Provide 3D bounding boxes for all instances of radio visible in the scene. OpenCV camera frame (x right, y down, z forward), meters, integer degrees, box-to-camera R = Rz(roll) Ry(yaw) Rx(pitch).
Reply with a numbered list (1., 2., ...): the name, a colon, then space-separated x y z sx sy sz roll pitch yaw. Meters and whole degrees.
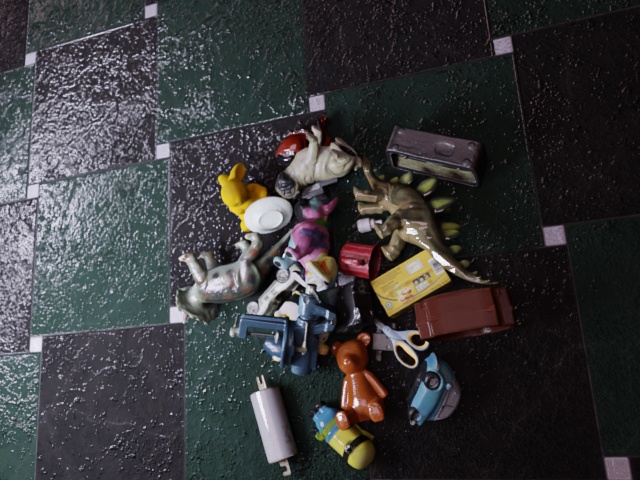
1. radio: 0.278 -0.200 1.284 0.230 0.131 0.073 15 82 21

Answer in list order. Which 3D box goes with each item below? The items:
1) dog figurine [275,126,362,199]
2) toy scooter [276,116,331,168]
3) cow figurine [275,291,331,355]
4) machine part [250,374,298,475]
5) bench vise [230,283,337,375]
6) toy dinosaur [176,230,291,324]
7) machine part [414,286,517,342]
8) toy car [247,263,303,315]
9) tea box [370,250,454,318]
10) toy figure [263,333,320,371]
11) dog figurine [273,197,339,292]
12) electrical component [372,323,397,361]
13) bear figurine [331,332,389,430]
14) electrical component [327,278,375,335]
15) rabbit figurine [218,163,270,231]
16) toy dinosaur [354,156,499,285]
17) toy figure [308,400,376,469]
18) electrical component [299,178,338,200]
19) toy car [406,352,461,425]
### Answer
1. dog figurine: -0.007 -0.166 1.358 0.172 0.121 0.190 33 117 6
2. toy scooter: -0.029 -0.264 1.435 0.184 0.075 0.135 -1 78 16
3. cow figurine: -0.026 0.207 1.342 0.167 0.068 0.098 39 87 20
4. machine part: -0.112 0.449 1.314 0.079 0.079 0.243 -23 71 13
5. bench vise: -0.085 0.201 1.242 0.241 0.129 0.223 6 111 -3
6. toy dinosaur: -0.227 0.099 1.411 0.405 0.131 0.192 -17 86 11
7. machine part: 0.314 0.162 1.160 0.202 0.201 0.087 -15 72 16
8. toy car: -0.114 0.140 1.379 0.056 0.073 0.201 43 94 20
9. tea box: 0.218 0.103 1.276 0.170 0.068 0.098 -30 70 12
10. toy figure: -0.067 0.284 1.344 0.155 0.057 0.064 25 94 17
11. dog figurine: -0.003 -0.004 1.332 0.191 0.108 0.219 36 59 -5
12. electrical component: 0.159 0.245 1.292 0.063 0.021 0.094 0 78 19
13. bear figurine: 0.085 0.321 1.247 0.120 0.132 0.196 -17 80 16
14. electrical component: 0.067 0.166 1.289 0.134 0.058 0.115 -37 51 46
15. rabbit figurine: -0.201 -0.121 1.412 0.122 0.173 0.162 -29 75 16
16. toy dinosaur: 0.220 -0.047 1.249 0.199 0.105 0.472 -28 56 -2
17. toy figure: 0.049 0.454 1.251 0.180 0.089 0.082 41 102 19
18. electrical component: -0.006 -0.145 1.416 0.119 0.047 0.075 -22 73 13
19. toy car: 0.260 0.342 1.197 0.103 0.109 0.161 21 96 4
